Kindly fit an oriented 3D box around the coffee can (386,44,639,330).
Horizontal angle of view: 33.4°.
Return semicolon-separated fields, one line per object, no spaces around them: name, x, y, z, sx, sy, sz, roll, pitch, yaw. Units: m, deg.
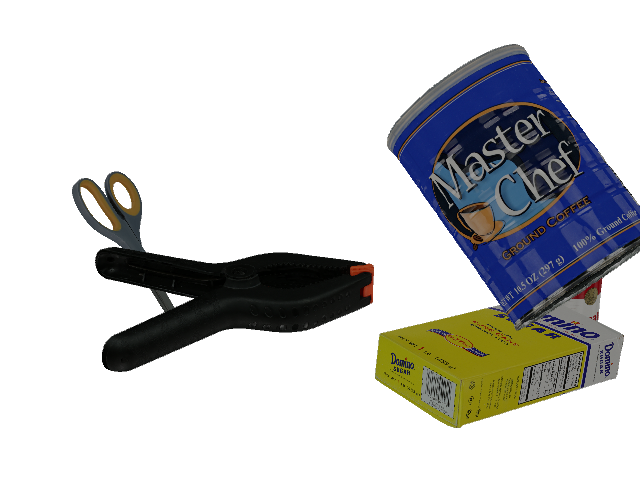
coffee can;0.121;-0.032;0.645;0.102;0.140;0.103;-32;-13;-8

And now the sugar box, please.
sugar box;0.139;0.088;0.819;0.175;0.048;0.093;-13;26;-35

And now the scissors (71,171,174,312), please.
scissors;-0.197;0.004;1.186;0.016;0.201;0.096;-27;20;35

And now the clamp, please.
clamp;-0.066;0.035;0.782;0.209;0.036;0.165;-7;26;-18

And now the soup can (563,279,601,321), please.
soup can;0.251;0.047;1.086;0.068;0.102;0.068;1;17;0
